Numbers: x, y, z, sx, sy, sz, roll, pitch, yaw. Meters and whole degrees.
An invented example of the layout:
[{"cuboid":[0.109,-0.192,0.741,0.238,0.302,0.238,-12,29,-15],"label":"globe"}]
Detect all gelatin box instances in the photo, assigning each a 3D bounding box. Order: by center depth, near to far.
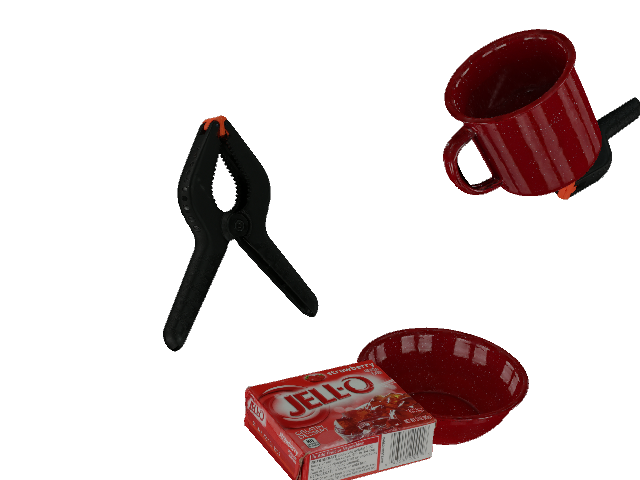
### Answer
[{"cuboid":[0.010,0.104,0.617,0.089,0.030,0.073,-8,27,-28],"label":"gelatin box"}]

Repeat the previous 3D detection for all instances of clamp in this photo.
[{"cuboid":[-0.075,-0.009,0.991,0.164,0.210,0.036,-3,0,-36],"label":"clamp"},{"cuboid":[0.268,-0.116,1.150,0.120,0.039,0.171,19,48,19],"label":"clamp"}]

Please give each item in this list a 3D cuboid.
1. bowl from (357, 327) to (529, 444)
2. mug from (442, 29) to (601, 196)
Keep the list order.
[{"cuboid":[0.114,0.145,1.016,0.162,0.055,0.162,3,25,-1],"label":"bowl"},{"cuboid":[0.135,-0.077,0.738,0.093,0.117,0.081,37,-14,53],"label":"mug"}]
